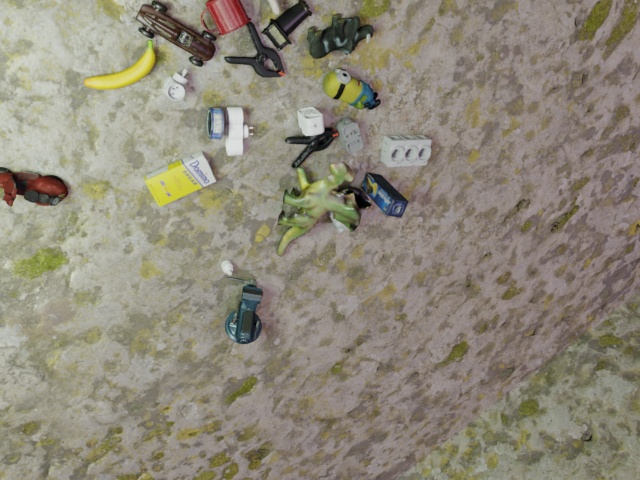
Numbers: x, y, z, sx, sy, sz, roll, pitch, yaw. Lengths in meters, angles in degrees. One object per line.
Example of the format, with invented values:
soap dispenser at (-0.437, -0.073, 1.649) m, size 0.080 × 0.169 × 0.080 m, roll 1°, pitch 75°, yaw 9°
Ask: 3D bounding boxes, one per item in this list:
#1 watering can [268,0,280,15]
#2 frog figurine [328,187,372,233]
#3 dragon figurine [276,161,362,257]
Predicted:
watering can at (-0.200, -0.696, 1.204) m, size 0.225 × 0.106 × 0.340 m, roll -15°, pitch 122°, yaw -15°
frog figurine at (0.092, -0.099, 1.703) m, size 0.138 × 0.124 × 0.156 m, roll -28°, pitch 163°, yaw -17°
dragon figurine at (0.005, -0.080, 1.585) m, size 0.243 × 0.125 × 0.401 m, roll 17°, pitch 128°, yaw 4°
